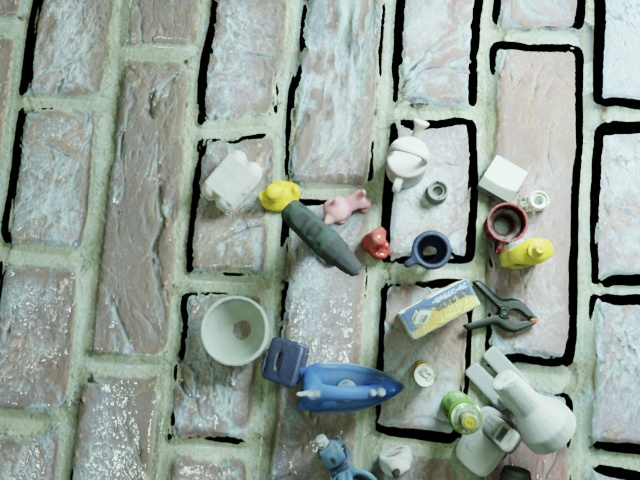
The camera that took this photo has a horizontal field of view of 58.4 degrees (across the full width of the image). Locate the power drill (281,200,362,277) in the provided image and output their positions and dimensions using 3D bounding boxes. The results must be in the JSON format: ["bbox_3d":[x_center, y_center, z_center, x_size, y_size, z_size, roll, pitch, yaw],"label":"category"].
[{"bbox_3d":[0.012,0.005,1.326,0.229,0.208,0.075,42,89,9],"label":"power drill"}]

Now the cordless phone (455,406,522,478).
[{"bbox_3d":[0.373,0.452,1.251,0.094,0.185,0.148,31,87,8],"label":"cordless phone"}]

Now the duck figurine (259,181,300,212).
[{"bbox_3d":[-0.103,-0.114,1.413,0.104,0.086,0.077,-13,82,4],"label":"duck figurine"}]

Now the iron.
[{"bbox_3d":[0.069,0.345,1.315,0.258,0.141,0.119,-2,83,5],"label":"iron"}]

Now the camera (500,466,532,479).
[{"bbox_3d":[0.449,0.583,1.271,0.143,0.101,0.137,8,84,6],"label":"camera"}]

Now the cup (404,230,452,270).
[{"bbox_3d":[0.250,0.035,1.357,0.118,0.095,0.091,-31,81,1],"label":"cup"}]

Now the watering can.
[{"bbox_3d":[0.205,-0.198,1.339,0.101,0.194,0.173,-1,83,6],"label":"watering can"}]

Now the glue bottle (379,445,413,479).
[{"bbox_3d":[0.169,0.499,1.271,0.078,0.173,0.037,-22,81,3],"label":"glue bottle"}]

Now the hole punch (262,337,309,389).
[{"bbox_3d":[-0.087,0.291,1.361,0.101,0.091,0.109,14,85,7],"label":"hole punch"}]

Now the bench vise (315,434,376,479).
[{"bbox_3d":[0.044,0.539,1.255,0.207,0.220,0.121,38,88,9],"label":"bench vise"}]

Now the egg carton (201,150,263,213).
[{"bbox_3d":[-0.219,-0.147,1.436,0.107,0.069,0.150,38,88,9],"label":"egg carton"}]

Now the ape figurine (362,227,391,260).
[{"bbox_3d":[0.138,0.004,1.373,0.076,0.092,0.078,17,85,7],"label":"ape figurine"}]

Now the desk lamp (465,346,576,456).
[{"bbox_3d":[0.429,0.345,1.244,0.118,0.213,0.203,-44,81,-1],"label":"desk lamp"}]

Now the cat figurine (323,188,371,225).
[{"bbox_3d":[0.059,-0.084,1.378,0.128,0.118,0.067,-29,81,2],"label":"cat figurine"}]

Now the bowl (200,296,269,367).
[{"bbox_3d":[-0.199,0.220,1.389,0.167,0.075,0.167,-1,83,5],"label":"bowl"}]
